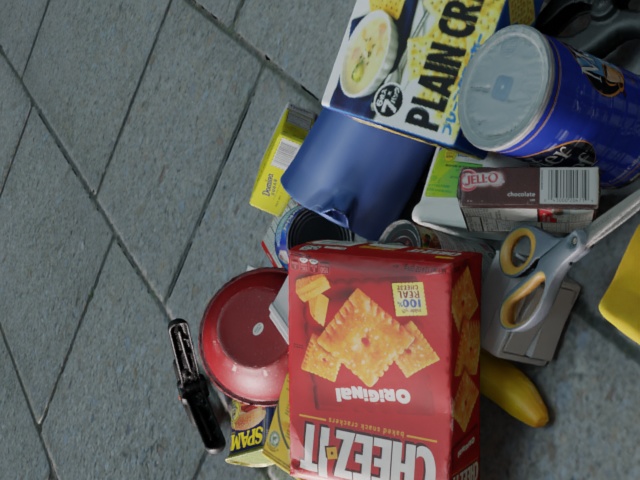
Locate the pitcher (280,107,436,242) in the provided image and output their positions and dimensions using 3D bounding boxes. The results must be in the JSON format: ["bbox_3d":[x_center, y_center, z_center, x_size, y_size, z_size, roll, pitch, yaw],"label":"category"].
[{"bbox_3d":[0.070,-0.133,1.111,0.149,0.144,0.243,44,112,40],"label":"pitcher"}]

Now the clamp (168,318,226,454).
[{"bbox_3d":[-0.162,0.177,1.335,0.210,0.036,0.164,161,93,-78],"label":"clamp"}]

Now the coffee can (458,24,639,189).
[{"bbox_3d":[0.199,-0.107,0.878,0.103,0.140,0.103,-26,57,50],"label":"coffee can"}]

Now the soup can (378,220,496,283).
[{"bbox_3d":[0.110,0.024,0.999,0.069,0.102,0.068,-26,57,50],"label":"soup can"}]

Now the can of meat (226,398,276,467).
[{"bbox_3d":[-0.063,0.212,1.234,0.102,0.057,0.084,-27,54,50],"label":"can of meat"}]

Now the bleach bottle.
[{"bbox_3d":[0.164,-0.129,1.013,0.103,0.068,0.251,9,84,53],"label":"bleach bottle"}]

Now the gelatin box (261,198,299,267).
[{"bbox_3d":[-0.032,-0.008,1.291,0.089,0.030,0.073,-62,34,21],"label":"gelatin box"}]

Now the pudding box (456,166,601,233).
[{"bbox_3d":[0.174,-0.033,0.890,0.113,0.090,0.039,3,79,13],"label":"pudding box"}]

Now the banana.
[{"bbox_3d":[0.137,0.130,0.985,0.198,0.037,0.069,-7,90,57],"label":"banana"}]

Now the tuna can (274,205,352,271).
[{"bbox_3d":[-0.008,0.001,1.201,0.034,0.086,0.086,3,81,59],"label":"tuna can"}]

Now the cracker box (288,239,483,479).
[{"bbox_3d":[0.054,0.112,0.930,0.164,0.072,0.214,5,100,33],"label":"cracker box"}]

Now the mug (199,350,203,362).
[{"bbox_3d":[-0.095,0.115,1.293,0.117,0.081,0.093,3,81,57],"label":"mug"}]

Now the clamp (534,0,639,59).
[{"bbox_3d":[0.253,-0.188,0.903,0.172,0.039,0.120,-29,51,34],"label":"clamp"}]

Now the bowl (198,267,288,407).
[{"bbox_3d":[-0.064,0.102,1.188,0.055,0.162,0.162,57,-148,-72],"label":"bowl"}]

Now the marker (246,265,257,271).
[{"bbox_3d":[-0.099,0.092,1.365,0.020,0.020,0.121,21,96,57],"label":"marker"}]

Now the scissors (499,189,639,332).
[{"bbox_3d":[0.191,-0.008,0.826,0.096,0.016,0.202,-101,31,-42],"label":"scissors"}]

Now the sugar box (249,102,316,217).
[{"bbox_3d":[-0.043,-0.099,1.262,0.176,0.048,0.093,-94,28,-71],"label":"sugar box"}]
